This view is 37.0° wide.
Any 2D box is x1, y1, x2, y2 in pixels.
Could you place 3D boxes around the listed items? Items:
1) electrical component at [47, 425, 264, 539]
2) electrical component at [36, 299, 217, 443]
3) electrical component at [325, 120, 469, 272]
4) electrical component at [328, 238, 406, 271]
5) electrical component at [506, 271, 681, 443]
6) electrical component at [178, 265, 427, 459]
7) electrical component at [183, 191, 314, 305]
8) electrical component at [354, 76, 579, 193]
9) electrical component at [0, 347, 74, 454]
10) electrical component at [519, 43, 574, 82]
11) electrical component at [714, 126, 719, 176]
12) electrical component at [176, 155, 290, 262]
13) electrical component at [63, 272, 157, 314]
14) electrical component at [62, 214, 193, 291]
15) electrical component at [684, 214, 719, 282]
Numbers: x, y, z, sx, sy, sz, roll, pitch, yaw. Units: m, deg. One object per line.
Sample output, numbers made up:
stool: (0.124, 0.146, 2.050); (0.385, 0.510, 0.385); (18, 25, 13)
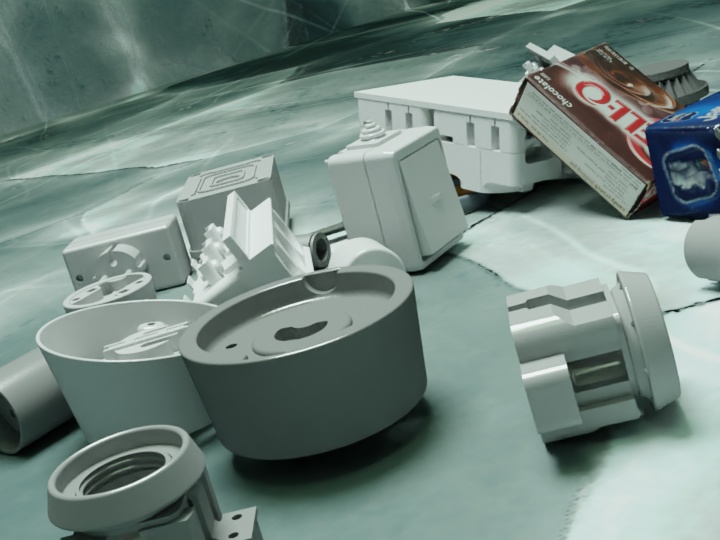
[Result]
electrical component: (-0.078, 0.093, 0.389); (0.078, 0.057, 0.058); (-14, 17, 3)
electrical component: (-0.106, 0.047, 0.549); (0.099, 0.064, 0.099); (-14, 17, 4)
electrical component: (0.025, -0.052, 0.701); (0.061, 0.096, 0.062); (-2, 21, 36)
electrical component: (0.000, 0.000, 0.652); (0.040, 0.040, 0.078); (-19, 17, -12)
electrical component: (0.094, 0.033, 0.435); (0.057, 0.058, 0.078); (-15, 16, 10)
electrical component: (-0.021, 0.045, 0.487); (0.108, 0.060, 0.108); (-14, 17, 4)
electrical component: (-0.065, 0.004, 0.651); (0.063, 0.078, 0.121); (-36, 16, 5)
electrical component: (0.094, -0.108, 0.835); (0.105, 0.060, 0.186); (-15, 21, -33)
electrical component: (-0.168, 0.062, 0.592); (0.043, 0.043, 0.081); (-2, 21, 38)
electrical component: (0.175, -0.157, 0.956); (0.063, 0.078, 0.121); (-42, 13, 11)
electrical component: (0.220, -0.063, 0.541); (0.063, 0.078, 0.121); (-40, -20, 9)
electrical component: (-0.098, -0.047, 0.862); (0.078, 0.057, 0.113); (-15, 17, 1)
electrical component: (-0.148, 0.033, 0.660); (0.055, 0.047, 0.055); (-14, 17, 4)
electrical component: (-0.176, -0.001, 0.798); (0.083, 0.047, 0.075); (-14, 17, 5)
electrical component: (0.187, -0.010, 0.526); (0.040, 0.040, 0.046); (-22, 12, -22)
